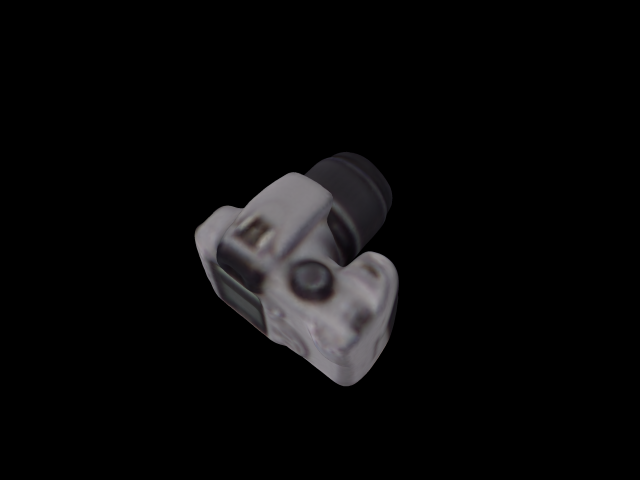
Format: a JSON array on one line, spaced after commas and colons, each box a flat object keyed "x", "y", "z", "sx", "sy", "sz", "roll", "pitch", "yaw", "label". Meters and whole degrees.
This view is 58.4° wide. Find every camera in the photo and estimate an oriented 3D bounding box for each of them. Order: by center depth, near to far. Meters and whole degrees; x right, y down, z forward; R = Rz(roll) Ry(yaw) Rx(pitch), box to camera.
[{"x": 0.004, "y": 0.001, "z": 0.400, "sx": 0.143, "sy": 0.101, "sz": 0.137, "roll": 33, "pitch": 62, "yaw": 20, "label": "camera"}]
